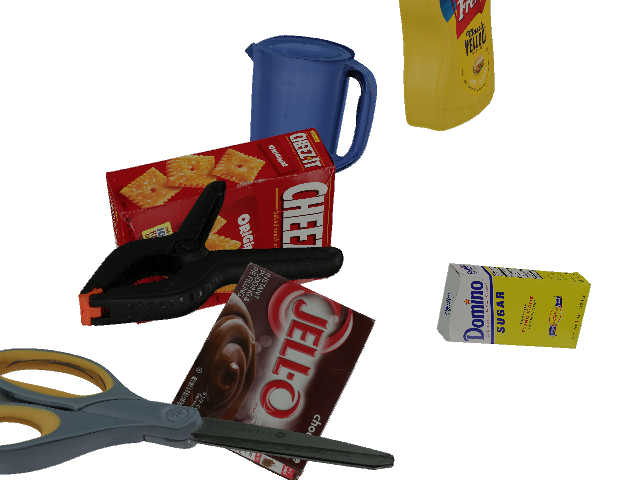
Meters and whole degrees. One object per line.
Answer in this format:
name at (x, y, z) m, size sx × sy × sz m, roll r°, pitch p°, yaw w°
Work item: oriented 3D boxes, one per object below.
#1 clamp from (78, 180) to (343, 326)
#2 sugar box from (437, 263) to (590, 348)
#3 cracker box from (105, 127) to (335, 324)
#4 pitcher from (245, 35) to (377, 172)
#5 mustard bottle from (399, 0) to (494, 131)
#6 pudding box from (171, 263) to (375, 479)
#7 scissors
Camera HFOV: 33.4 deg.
clamp at (-0.110, 0.013, 0.874) m, size 0.209 × 0.036 × 0.165 m, roll -21°, pitch 38°, yaw -31°
sugar box at (0.241, 0.083, 1.332) m, size 0.176 × 0.093 × 0.048 m, roll 3°, pitch 19°, yaw -15°
cracker box at (-0.096, -0.011, 1.067) m, size 0.213 × 0.164 × 0.072 m, roll -13°, pitch 48°, yaw -15°
pitcher at (-0.024, -0.142, 1.415) m, size 0.144 × 0.243 × 0.149 m, roll -3°, pitch 24°, yaw -21°
mustard bottle at (0.096, -0.187, 0.812) m, size 0.058 × 0.191 × 0.096 m, roll 16°, pitch 38°, yaw 34°
pudding box at (-0.029, 0.082, 0.670) m, size 0.090 × 0.113 × 0.039 m, roll 24°, pitch -24°, yaw 7°
scissors at (-0.079, 0.087, 0.459) m, size 0.202 × 0.016 × 0.096 m, roll 14°, pitch 27°, yaw 26°
